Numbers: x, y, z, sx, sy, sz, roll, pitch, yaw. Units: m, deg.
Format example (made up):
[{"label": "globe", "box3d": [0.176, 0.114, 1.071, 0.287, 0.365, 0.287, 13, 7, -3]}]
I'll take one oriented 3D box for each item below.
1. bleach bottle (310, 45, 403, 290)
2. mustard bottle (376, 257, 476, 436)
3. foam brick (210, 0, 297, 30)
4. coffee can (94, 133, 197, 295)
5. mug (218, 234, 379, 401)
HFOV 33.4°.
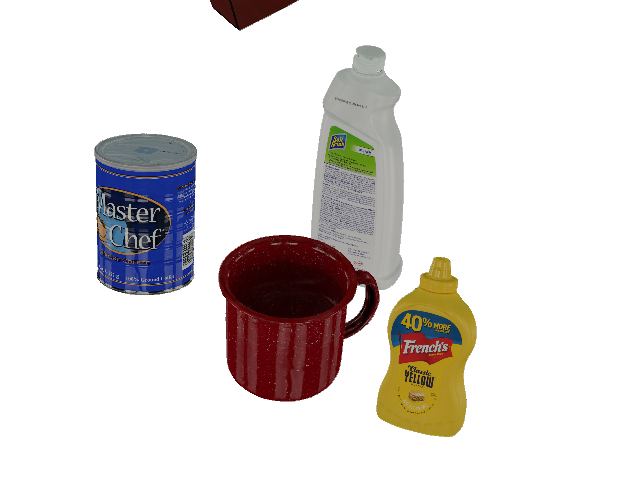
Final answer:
[{"label": "bleach bottle", "box3d": [0.046, -0.075, 1.091, 0.103, 0.251, 0.068, 15, 34, 15]}, {"label": "mustard bottle", "box3d": [0.120, 0.112, 1.163, 0.096, 0.192, 0.058, 12, 14, 22]}, {"label": "foam brick", "box3d": [-0.057, -0.230, 0.933, 0.078, 0.051, 0.053, -31, 47, -15]}, {"label": "coffee can", "box3d": [-0.180, -0.028, 1.100, 0.103, 0.140, 0.103, 3, 23, -2]}, {"label": "mug", "box3d": [-0.013, 0.053, 0.739, 0.117, 0.081, 0.093, -15, 41, -23]}]
